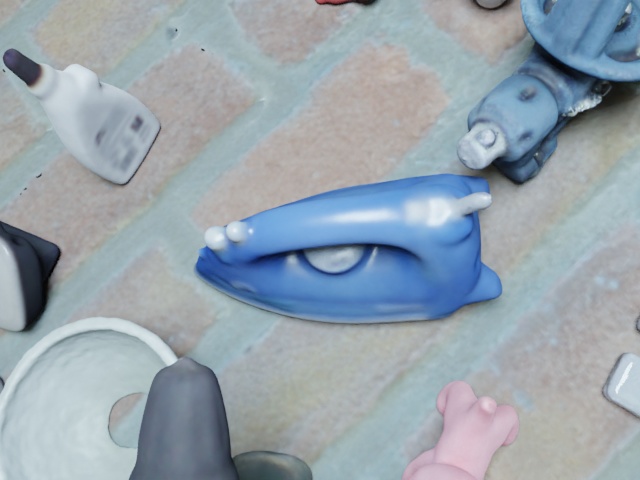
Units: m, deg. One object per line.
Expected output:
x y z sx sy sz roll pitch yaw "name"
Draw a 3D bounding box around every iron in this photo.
0.004 0.002 0.429 0.258 0.141 0.118 -6 75 9 "iron"

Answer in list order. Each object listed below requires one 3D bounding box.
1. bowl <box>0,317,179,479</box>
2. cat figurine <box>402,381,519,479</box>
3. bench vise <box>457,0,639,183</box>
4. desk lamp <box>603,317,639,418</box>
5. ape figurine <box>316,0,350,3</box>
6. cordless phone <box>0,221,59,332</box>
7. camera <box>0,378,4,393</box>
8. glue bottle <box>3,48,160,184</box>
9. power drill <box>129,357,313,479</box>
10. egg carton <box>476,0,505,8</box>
-0.165 0.148 0.459 0.167 0.075 0.167 -2 76 10 "bowl"
0.093 0.163 0.387 0.067 0.118 0.128 22 81 15 "cat figurine"
0.185 -0.134 0.389 0.121 0.220 0.207 25 82 15 "bench vise"
0.299 0.103 0.314 0.203 0.214 0.118 28 83 15 "desk lamp"
0.024 -0.260 0.515 0.076 0.092 0.077 -44 73 -2 "ape figurine"
-0.323 0.009 0.463 0.147 0.185 0.094 15 80 14 "cordless phone"
-0.329 0.196 0.463 0.137 0.101 0.143 -25 73 3 "camera"
-0.198 -0.108 0.475 0.037 0.173 0.078 28 83 16 "glue bottle"
-0.061 0.194 0.359 0.075 0.208 0.230 -1 76 10 "power drill"
0.154 -0.287 0.510 0.107 0.069 0.150 27 83 15 "egg carton"
